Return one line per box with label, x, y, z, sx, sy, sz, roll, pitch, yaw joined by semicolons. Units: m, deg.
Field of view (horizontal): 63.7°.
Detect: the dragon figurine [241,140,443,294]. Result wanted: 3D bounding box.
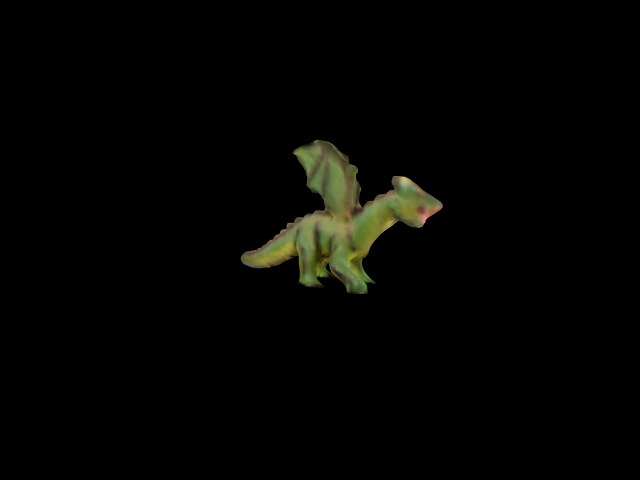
dragon figurine;0.003;-0.043;0.850;0.411;0.241;0.123;7;11;36
